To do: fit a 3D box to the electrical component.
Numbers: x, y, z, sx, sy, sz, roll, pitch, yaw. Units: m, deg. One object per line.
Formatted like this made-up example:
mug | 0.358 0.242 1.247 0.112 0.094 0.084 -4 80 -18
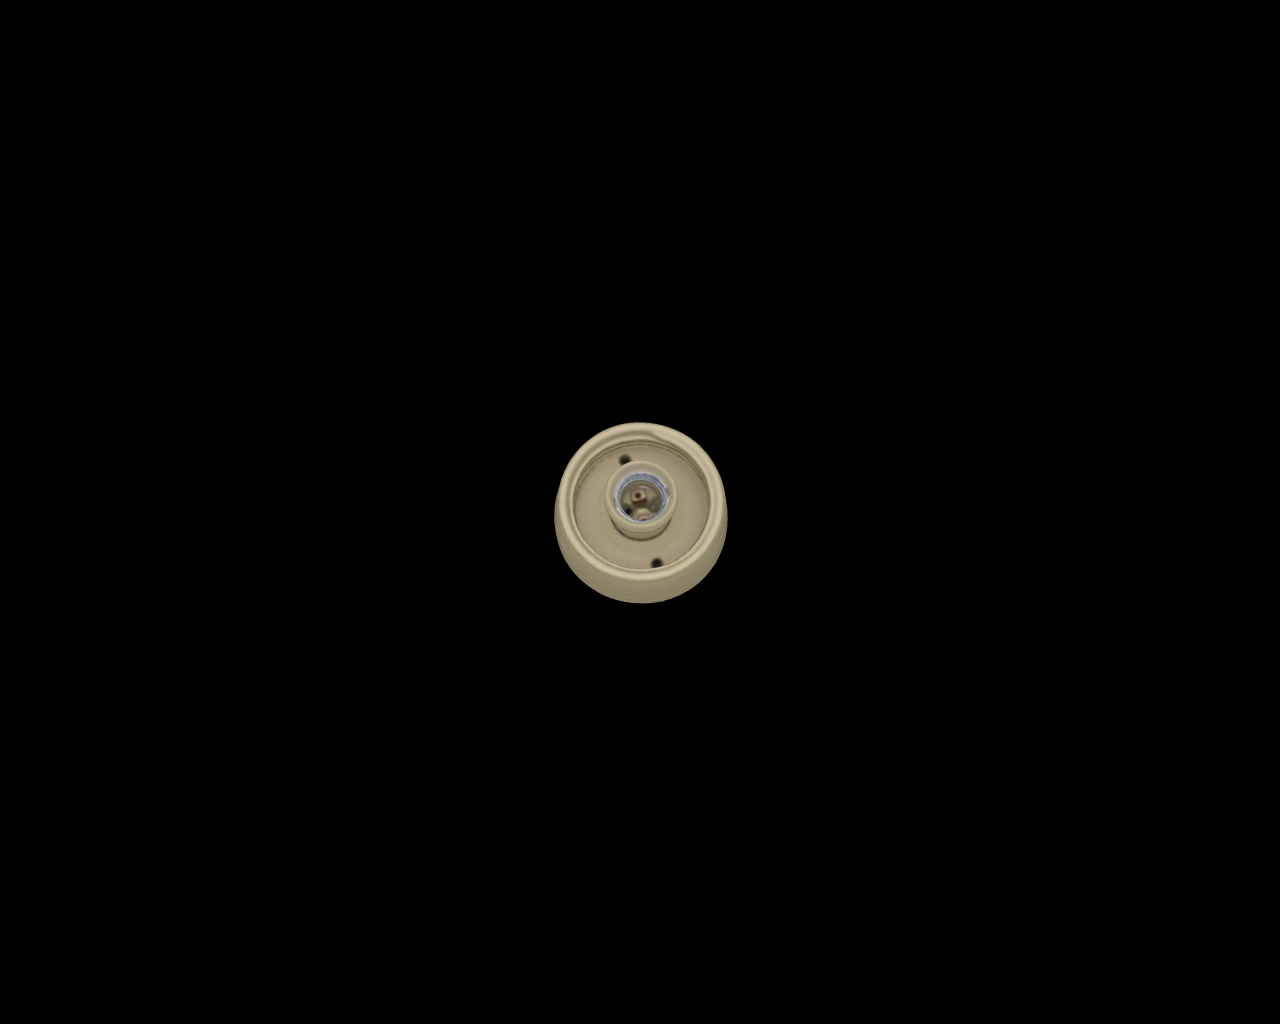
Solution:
electrical component | 0.001 -0.003 0.650 0.108 0.108 0.060 0 -16 0
